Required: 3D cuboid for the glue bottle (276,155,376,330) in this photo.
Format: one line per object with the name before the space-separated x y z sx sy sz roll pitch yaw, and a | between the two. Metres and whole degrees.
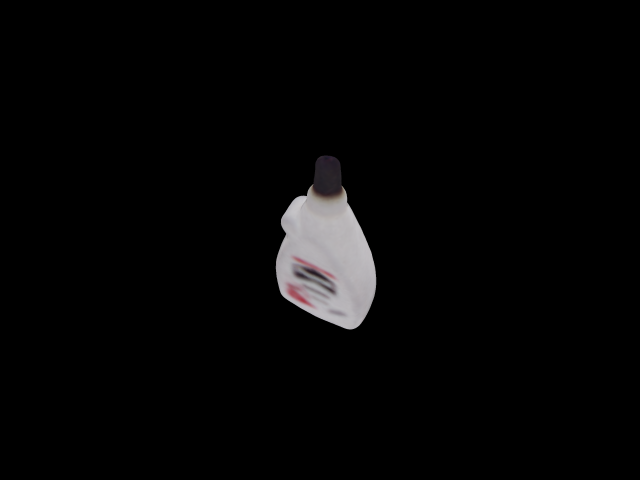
glue bottle | 0.004 0.001 0.400 0.078 0.173 0.037 21 58 14
